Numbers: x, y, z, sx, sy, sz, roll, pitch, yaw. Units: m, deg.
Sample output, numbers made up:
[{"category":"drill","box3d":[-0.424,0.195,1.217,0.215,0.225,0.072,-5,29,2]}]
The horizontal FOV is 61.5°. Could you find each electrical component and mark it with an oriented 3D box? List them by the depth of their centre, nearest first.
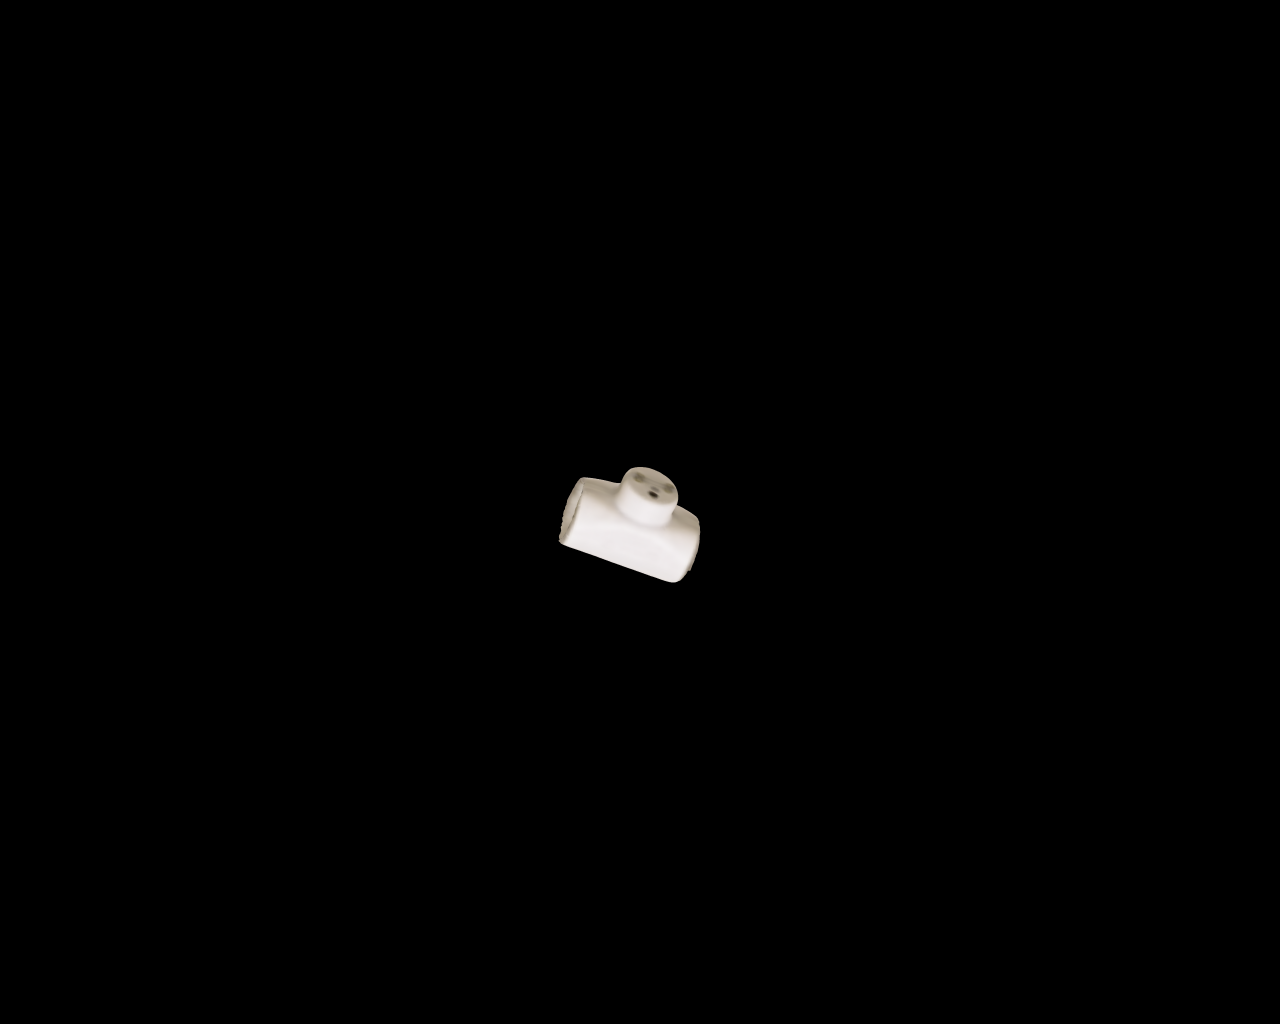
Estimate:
[{"category":"electrical component","box3d":[0.001,-0.003,0.650,0.077,0.079,0.044,20,31,-13]}]
